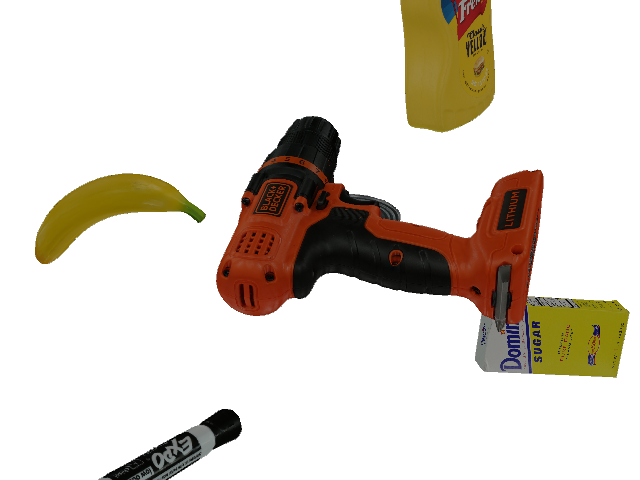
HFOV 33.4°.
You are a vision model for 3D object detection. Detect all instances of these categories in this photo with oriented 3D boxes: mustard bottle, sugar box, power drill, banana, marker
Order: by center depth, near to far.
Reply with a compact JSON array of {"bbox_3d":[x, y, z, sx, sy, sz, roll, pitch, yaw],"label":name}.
[{"bbox_3d":[-0.081,0.115,0.562,0.020,0.020,0.120,0,12,32],"label":"marker"},{"bbox_3d":[0.043,-0.015,0.676,0.188,0.057,0.184,5,41,14],"label":"power drill"},{"bbox_3d":[0.097,-0.187,0.817,0.058,0.191,0.096,16,38,34],"label":"mustard bottle"},{"bbox_3d":[-0.207,-0.024,1.010,0.198,0.069,0.037,-13,19,27],"label":"banana"},{"bbox_3d":[0.287,0.119,1.329,0.176,0.093,0.048,2,18,-10],"label":"sugar box"}]

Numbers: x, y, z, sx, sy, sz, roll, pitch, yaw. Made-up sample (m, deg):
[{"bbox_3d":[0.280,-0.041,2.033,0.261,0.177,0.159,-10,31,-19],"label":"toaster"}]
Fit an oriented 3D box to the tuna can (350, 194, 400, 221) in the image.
[{"bbox_3d":[0.026,-0.008,0.929,0.086,0.034,0.086,0,27,0],"label":"tuna can"}]
